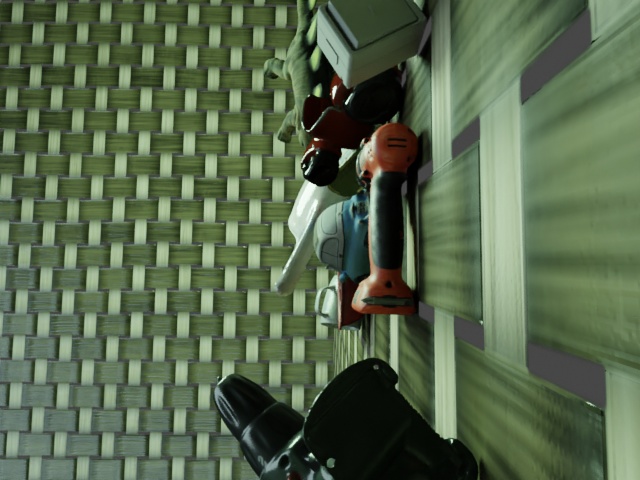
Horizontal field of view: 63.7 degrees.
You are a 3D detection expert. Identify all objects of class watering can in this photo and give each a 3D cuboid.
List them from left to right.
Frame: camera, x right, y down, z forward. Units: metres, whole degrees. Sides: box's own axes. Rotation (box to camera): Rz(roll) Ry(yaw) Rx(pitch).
[{"bbox_3d":[0.003,-0.045,0.892,0.104,0.221,0.352,25,18,-1],"label":"watering can"}]
